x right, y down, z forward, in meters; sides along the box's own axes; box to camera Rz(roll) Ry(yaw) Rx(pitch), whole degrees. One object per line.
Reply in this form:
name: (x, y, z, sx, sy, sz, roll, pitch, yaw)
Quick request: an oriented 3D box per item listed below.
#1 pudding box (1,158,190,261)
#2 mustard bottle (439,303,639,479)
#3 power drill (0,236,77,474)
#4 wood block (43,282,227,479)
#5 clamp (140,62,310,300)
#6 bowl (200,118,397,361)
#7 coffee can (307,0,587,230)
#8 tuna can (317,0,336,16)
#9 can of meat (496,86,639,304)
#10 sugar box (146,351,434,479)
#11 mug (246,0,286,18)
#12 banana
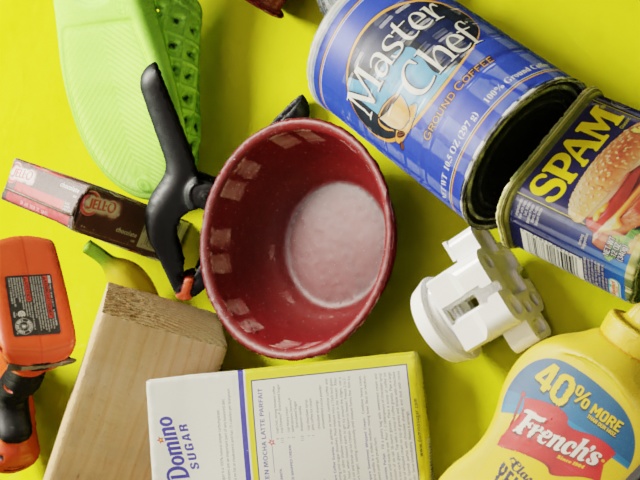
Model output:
pudding box: (-0.170, -0.022, 0.812, 0.090, 0.113, 0.039, 21, 88, 37)
mustard bottle: (0.141, 0.111, 0.599, 0.096, 0.058, 0.192, 40, 108, 33)
power drill: (-0.250, 0.075, 0.863, 0.188, 0.057, 0.184, -56, 47, 51)
wood block: (-0.143, 0.147, 0.770, 0.091, 0.090, 0.206, -129, 58, -75)
clamp: (-0.072, -0.039, 0.772, 0.120, 0.039, 0.171, 5, 108, 1)
bowl: (-0.005, 0.001, 0.722, 0.162, 0.055, 0.162, -4, 83, 37)
coffee can: (0.074, -0.087, 0.641, 0.140, 0.102, 0.103, 43, 110, 32)
tuna can: (0.040, -0.177, 0.719, 0.086, 0.033, 0.086, -4, 83, 37)
can of meat: (0.160, -0.024, 0.580, 0.084, 0.057, 0.102, 30, 69, 33)
sugar box: (-0.019, 0.126, 0.682, 0.176, 0.048, 0.093, -7, 79, 10)
mug: (-0.049, -0.224, 0.750, 0.117, 0.093, 0.081, 38, 106, 0)
banana: (-0.158, 0.098, 0.826, 0.069, 0.037, 0.198, 8, 100, -4)
